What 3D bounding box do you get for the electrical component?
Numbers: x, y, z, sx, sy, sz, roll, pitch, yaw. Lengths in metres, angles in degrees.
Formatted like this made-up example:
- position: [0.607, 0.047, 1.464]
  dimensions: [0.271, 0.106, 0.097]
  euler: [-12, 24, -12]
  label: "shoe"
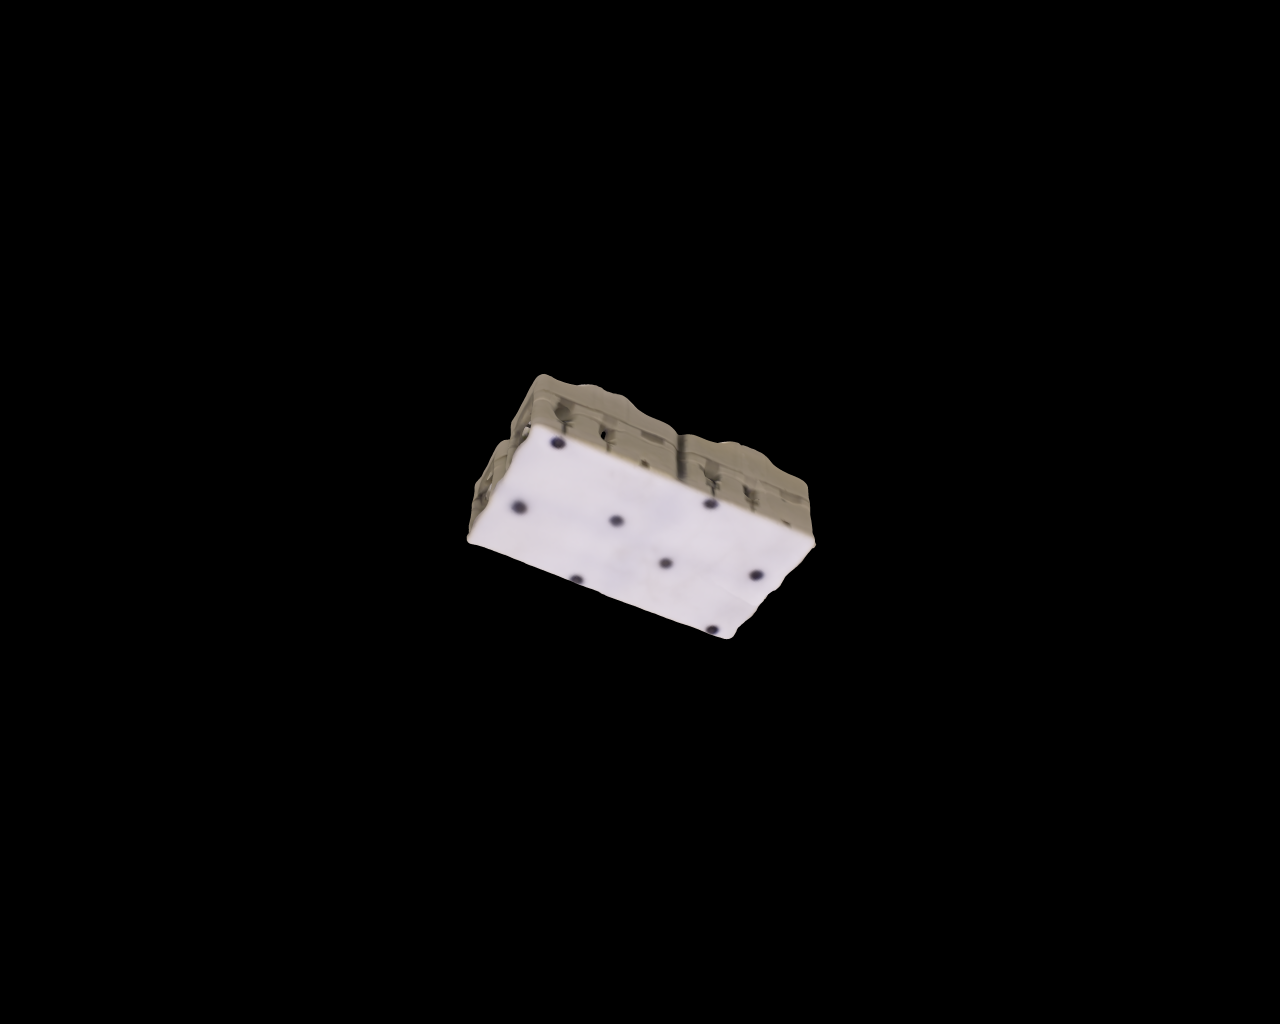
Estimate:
- position: [0.001, -0.003, 0.650]
  dimensions: [0.186, 0.105, 0.060]
  euler: [22, 38, -18]
  label: "electrical component"
